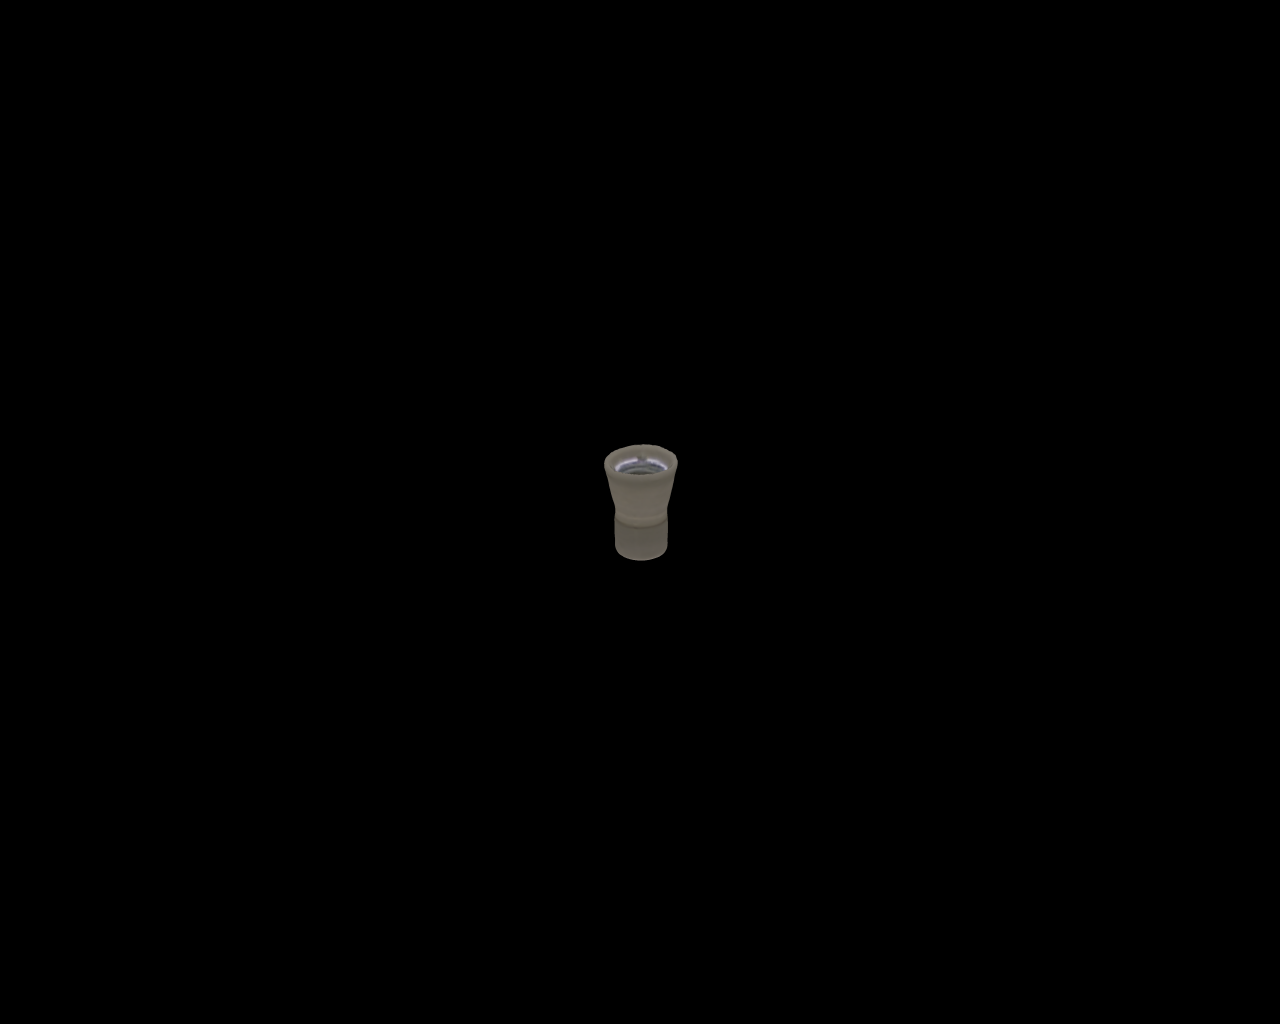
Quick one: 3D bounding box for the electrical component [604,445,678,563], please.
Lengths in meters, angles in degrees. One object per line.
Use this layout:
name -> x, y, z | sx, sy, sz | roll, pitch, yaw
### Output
electrical component -> 0.001, -0.003, 0.650 | 0.044, 0.065, 0.044 | 0, 27, 0
